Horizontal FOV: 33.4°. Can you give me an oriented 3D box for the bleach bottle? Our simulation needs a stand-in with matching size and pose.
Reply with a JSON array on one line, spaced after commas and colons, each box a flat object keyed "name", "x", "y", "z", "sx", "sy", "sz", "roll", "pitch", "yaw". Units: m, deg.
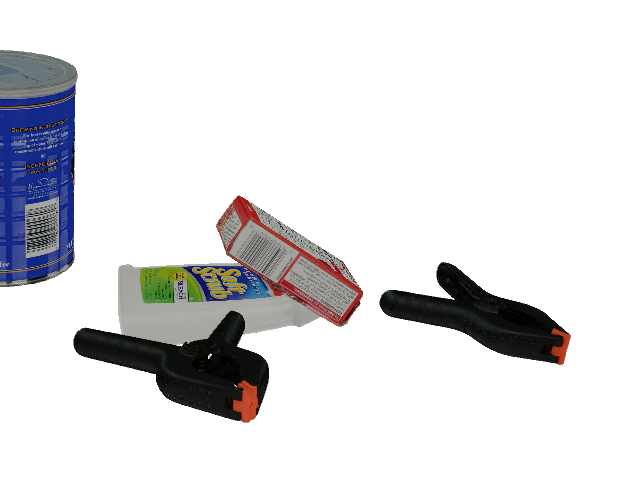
[{"name": "bleach bottle", "x": -0.094, "y": 0.061, "z": 1.177, "sx": 0.250, "sy": 0.068, "sz": 0.102, "roll": -7, "pitch": 36, "yaw": -6}]

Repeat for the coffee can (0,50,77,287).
[{"name": "coffee can", "x": -0.222, "y": -0.052, "z": 0.744, "sx": 0.103, "sy": 0.140, "sz": 0.103, "roll": 5, "pitch": 23, "yaw": -2}]

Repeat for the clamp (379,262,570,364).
[{"name": "clamp", "x": 0.153, "y": 0.065, "z": 0.992, "sx": 0.172, "sy": 0.039, "sz": 0.120, "roll": 21, "pitch": 31, "yaw": 21}]

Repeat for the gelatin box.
[{"name": "gelatin box", "x": -0.021, "y": 0.012, "z": 0.675, "sx": 0.089, "sy": 0.030, "sz": 0.073, "roll": 34, "pitch": 6, "yaw": -16}]

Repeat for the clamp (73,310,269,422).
[{"name": "clamp", "x": -0.097, "y": 0.103, "z": 0.919, "sx": 0.164, "sy": 0.036, "sz": 0.210, "roll": -9, "pitch": 17, "yaw": -35}]
